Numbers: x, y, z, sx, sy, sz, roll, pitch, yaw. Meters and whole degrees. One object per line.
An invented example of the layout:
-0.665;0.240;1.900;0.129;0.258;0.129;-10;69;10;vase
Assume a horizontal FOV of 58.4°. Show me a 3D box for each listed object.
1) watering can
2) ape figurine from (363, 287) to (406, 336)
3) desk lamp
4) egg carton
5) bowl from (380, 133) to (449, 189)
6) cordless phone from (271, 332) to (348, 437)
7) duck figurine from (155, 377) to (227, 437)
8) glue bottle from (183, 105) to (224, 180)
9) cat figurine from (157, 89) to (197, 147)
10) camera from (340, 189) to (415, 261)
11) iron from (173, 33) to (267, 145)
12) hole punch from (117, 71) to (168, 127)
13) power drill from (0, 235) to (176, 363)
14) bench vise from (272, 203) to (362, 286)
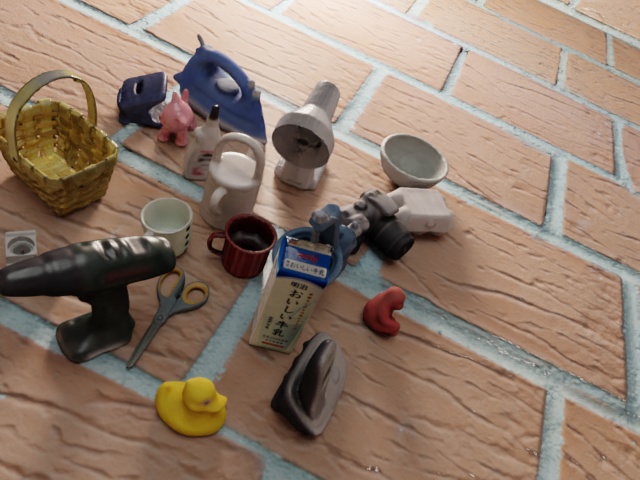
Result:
-0.155;-0.121;1.049;0.101;0.194;0.172;10;46;-13;watering can
0.122;0.119;1.016;0.076;0.092;0.078;23;45;-1;ape figurine
-0.026;-0.207;1.168;0.118;0.213;0.203;23;45;-1;desk lamp
0.213;-0.058;1.234;0.151;0.069;0.107;1;49;-22;egg carton
0.208;-0.168;1.330;0.168;0.074;0.167;12;46;-12;bowl
0.006;0.186;0.840;0.094;0.185;0.148;26;45;3;cordless phone
-0.177;0.222;0.801;0.104;0.086;0.077;23;45;-1;duck figurine
-0.215;-0.188;1.101;0.078;0.173;0.037;-6;52;-27;glue bottle
-0.290;-0.259;1.174;0.067;0.117;0.128;15;45;-9;cat figurine
0.115;-0.025;1.140;0.143;0.101;0.136;-27;63;-38;camera
-0.198;-0.335;1.266;0.258;0.141;0.119;38;46;14;iron
-0.370;-0.300;1.198;0.101;0.091;0.108;5;48;-18;hole punch
-0.314;0.078;0.789;0.230;0.208;0.075;-22;60;-36;power drill
-0.001;-0.002;0.986;0.121;0.219;0.208;29;45;5;bench vise
